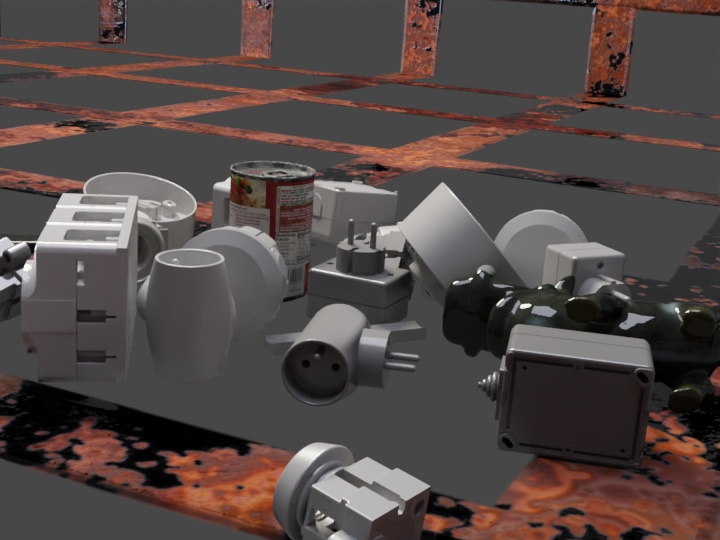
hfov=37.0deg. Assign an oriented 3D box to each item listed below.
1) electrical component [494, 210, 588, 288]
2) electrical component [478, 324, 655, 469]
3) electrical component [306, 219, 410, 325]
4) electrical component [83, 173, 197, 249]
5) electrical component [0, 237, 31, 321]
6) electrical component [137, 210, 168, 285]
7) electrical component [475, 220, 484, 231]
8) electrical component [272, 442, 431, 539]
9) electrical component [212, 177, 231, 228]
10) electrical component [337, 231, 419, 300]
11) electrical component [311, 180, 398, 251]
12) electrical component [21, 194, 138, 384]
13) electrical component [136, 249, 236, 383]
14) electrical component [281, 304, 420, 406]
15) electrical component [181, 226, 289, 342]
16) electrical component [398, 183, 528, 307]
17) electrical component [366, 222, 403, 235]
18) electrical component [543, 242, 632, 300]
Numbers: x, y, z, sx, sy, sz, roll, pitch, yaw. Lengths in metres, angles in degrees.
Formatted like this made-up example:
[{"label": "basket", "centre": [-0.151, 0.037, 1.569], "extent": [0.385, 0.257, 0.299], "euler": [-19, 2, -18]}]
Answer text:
[{"label": "electrical component", "centre": [0.150, -0.011, 0.887], "extent": [0.080, 0.080, 0.051], "euler": [7, 10, 11]}, {"label": "electrical component", "centre": [0.118, 0.069, 0.623], "extent": [0.096, 0.061, 0.061], "euler": [7, 16, 10]}, {"label": "electrical component", "centre": [0.000, 0.000, 0.815], "extent": [0.066, 0.076, 0.047], "euler": [11, 17, 24]}, {"label": "electrical component", "centre": [-0.196, -0.047, 0.960], "extent": [0.099, 0.064, 0.099], "euler": [3, 16, -1]}, {"label": "electrical component", "centre": [-0.259, 0.014, 0.744], "extent": [0.048, 0.066, 0.055], "euler": [43, 44, 11]}, {"label": "electrical component", "centre": [-0.192, -0.019, 0.877], "extent": [0.078, 0.058, 0.057], "euler": [-4, 14, -26]}, {"label": "electrical component", "centre": [0.081, -0.022, 0.974], "extent": [0.055, 0.048, 0.066], "euler": [-18, 26, -37]}, {"label": "electrical component", "centre": [-0.006, 0.108, 0.487], "extent": [0.055, 0.048, 0.066], "euler": [23, 24, 33]}, {"label": "electrical component", "centre": [-0.103, -0.064, 1.070], "extent": [0.056, 0.050, 0.089], "euler": [14, 19, 31]}, {"label": "electrical component", "centre": [0.014, -0.004, 0.875], "extent": [0.055, 0.066, 0.048], "euler": [3, -28, 26]}, {"label": "electrical component", "centre": [-0.010, -0.053, 1.045], "extent": [0.096, 0.061, 0.062], "euler": [-1, 14, -44]}, {"label": "electrical component", "centre": [-0.184, 0.008, 0.721], "extent": [0.062, 0.089, 0.150], "euler": [1, 16, -9]}, {"label": "electrical component", "centre": [-0.119, 0.024, 0.700], "extent": [0.044, 0.077, 0.079], "euler": [-9, 20, -36]}, {"label": "electrical component", "centre": [-0.002, 0.055, 0.682], "extent": [0.079, 0.043, 0.077], "euler": [6, 16, 9]}, {"label": "electrical component", "centre": [-0.091, 0.008, 0.765], "extent": [0.080, 0.080, 0.051], "euler": [5, 11, 6]}, {"label": "electrical component", "centre": [0.073, -0.006, 0.817], "extent": [0.060, 0.108, 0.108], "euler": [-39, 17, 4]}, {"label": "electrical component", "centre": [0.019, -0.017, 0.944], "extent": [0.062, 0.048, 0.048], "euler": [-5, 17, -6]}, {"label": "electrical component", "centre": [0.176, 0.021, 0.803], "extent": [0.047, 0.065, 0.077], "euler": [-4, 17, -24]}]
